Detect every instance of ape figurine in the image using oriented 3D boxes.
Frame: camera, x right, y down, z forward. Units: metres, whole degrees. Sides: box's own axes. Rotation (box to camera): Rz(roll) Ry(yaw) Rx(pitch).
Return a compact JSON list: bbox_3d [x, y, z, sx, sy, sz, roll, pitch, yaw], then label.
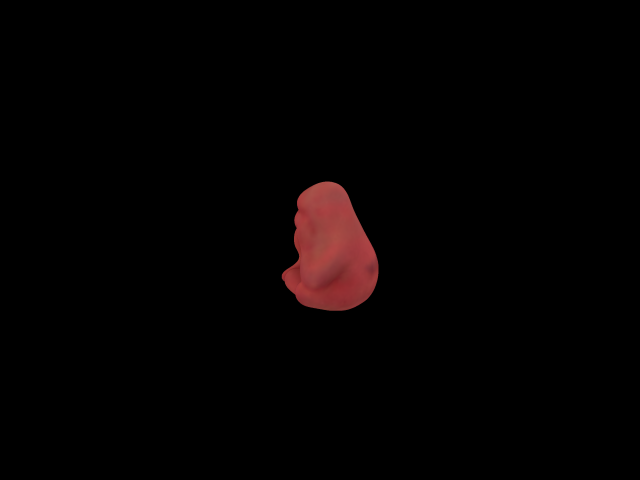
[{"bbox_3d":[0.004,0.001,0.400,0.076,0.092,0.078,8,32,14],"label":"ape figurine"}]
